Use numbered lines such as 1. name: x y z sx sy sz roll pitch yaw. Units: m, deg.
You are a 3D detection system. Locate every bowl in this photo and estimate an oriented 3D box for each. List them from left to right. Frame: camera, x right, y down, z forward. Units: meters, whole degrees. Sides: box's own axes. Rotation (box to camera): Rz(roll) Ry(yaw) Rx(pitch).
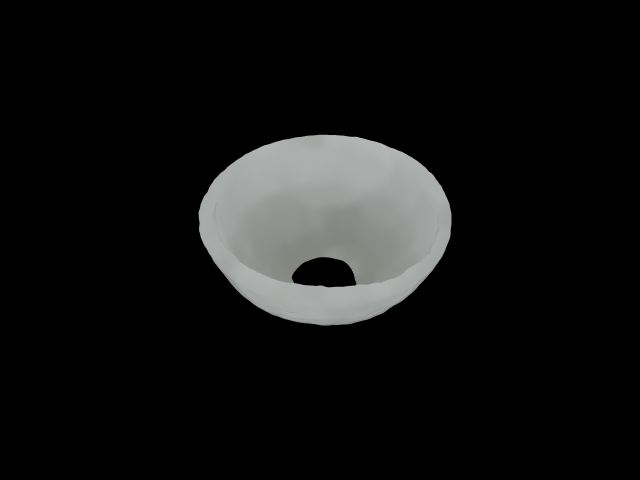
1. bowl: 0.004 0.001 0.400 0.167 0.075 0.167 0 43 0
